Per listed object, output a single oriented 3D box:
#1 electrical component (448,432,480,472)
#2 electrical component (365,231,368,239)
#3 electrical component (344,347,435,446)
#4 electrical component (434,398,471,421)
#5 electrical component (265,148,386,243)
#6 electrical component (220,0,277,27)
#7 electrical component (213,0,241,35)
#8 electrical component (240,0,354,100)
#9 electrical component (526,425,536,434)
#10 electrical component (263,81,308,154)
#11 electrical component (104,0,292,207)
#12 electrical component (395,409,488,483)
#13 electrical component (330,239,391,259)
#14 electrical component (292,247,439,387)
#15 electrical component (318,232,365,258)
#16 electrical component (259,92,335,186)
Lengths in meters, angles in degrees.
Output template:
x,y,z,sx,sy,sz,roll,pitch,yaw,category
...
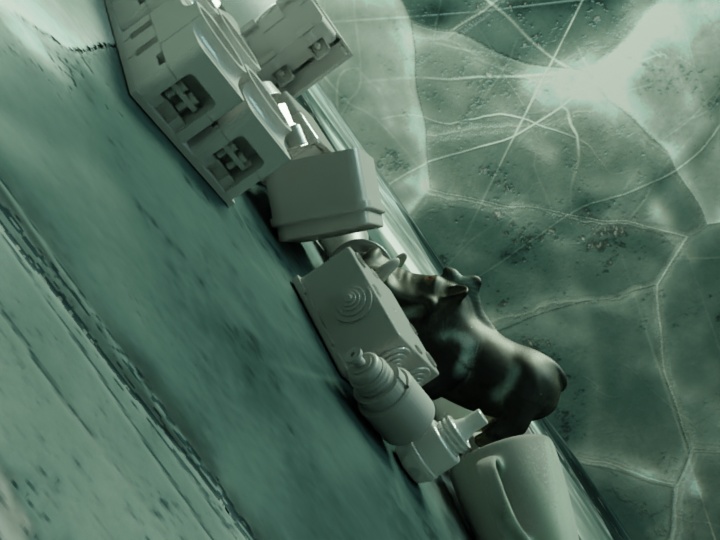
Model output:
x,y,z,sx,sy,sz,roll,pitch,yaw,category
0.088,0.149,0.864,0.044,0.044,0.065,59,12,24,electrical component
-0.013,-0.039,1.072,0.040,0.040,0.046,59,1,22,electrical component
0.016,0.077,0.681,0.078,0.040,0.040,52,7,-33,electrical component
0.072,0.098,0.981,0.077,0.044,0.079,56,6,2,electrical component
-0.025,-0.056,0.841,0.113,0.078,0.057,-8,87,-83,electrical component
-0.114,-0.235,1.062,0.064,0.099,0.099,50,6,5,electrical component
-0.132,-0.197,0.894,0.078,0.058,0.057,55,3,-42,electrical component
-0.079,-0.190,0.963,0.078,0.121,0.063,58,9,24,electrical component
0.159,0.187,1.125,0.078,0.057,0.058,57,6,5,electrical component
-0.077,-0.111,0.825,0.048,0.066,0.055,-24,92,-55,electrical component
-0.113,-0.142,0.743,0.105,0.060,0.186,51,8,-39,electrical component
0.056,0.112,0.707,0.035,0.061,0.035,55,6,-9,electrical component
0.000,0.000,0.902,0.055,0.055,0.047,55,3,-5,electrical component
0.006,0.041,0.755,0.099,0.048,0.099,60,8,33,electrical component
-0.010,-0.015,0.959,0.044,0.044,0.065,50,13,-42,electrical component
-0.067,-0.109,0.909,0.061,0.062,0.096,57,6,11,electrical component
